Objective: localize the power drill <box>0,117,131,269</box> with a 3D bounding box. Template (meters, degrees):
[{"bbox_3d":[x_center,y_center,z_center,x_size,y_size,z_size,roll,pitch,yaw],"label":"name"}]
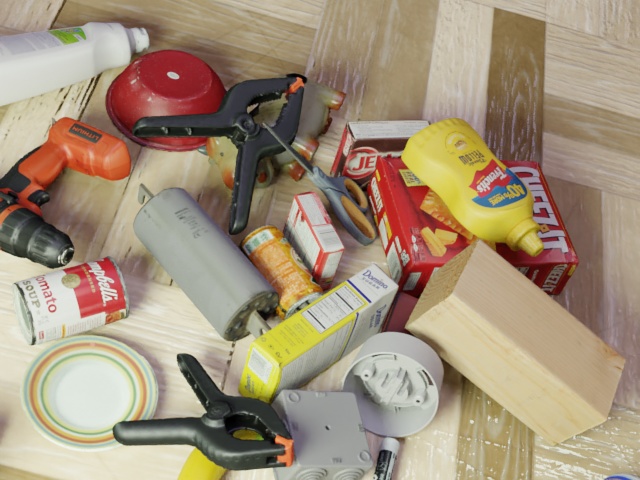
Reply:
[{"bbox_3d":[-0.293,-0.054,1.156,0.185,0.057,0.187,25,45,23],"label":"power drill"}]

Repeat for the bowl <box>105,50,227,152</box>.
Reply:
[{"bbox_3d":[-0.182,-0.184,1.317,0.162,0.055,0.162,7,50,-9],"label":"bowl"}]

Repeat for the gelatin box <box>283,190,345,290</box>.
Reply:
[{"bbox_3d":[-0.008,0.001,1.198,0.030,0.073,0.089,-10,54,-24],"label":"gelatin box"}]

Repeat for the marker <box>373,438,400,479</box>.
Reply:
[{"bbox_3d":[0.057,0.249,1.046,0.020,0.020,0.121,19,49,0],"label":"marker"}]

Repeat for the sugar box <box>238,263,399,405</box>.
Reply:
[{"bbox_3d":[-0.001,0.100,1.104,0.048,0.093,0.175,42,52,19],"label":"sugar box"}]

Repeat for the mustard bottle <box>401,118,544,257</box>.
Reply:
[{"bbox_3d":[0.185,-0.054,1.211,0.096,0.058,0.192,-21,60,-34],"label":"mustard bottle"}]

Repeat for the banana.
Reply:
[{"bbox_3d":[-0.104,0.240,0.996,0.069,0.037,0.197,23,49,4],"label":"banana"}]

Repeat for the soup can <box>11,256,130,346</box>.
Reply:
[{"bbox_3d":[-0.253,0.062,1.083,0.102,0.069,0.068,-16,57,-25],"label":"soup can"}]

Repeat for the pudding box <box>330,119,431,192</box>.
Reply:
[{"bbox_3d":[0.076,-0.103,1.296,0.113,0.090,0.039,-5,52,-21],"label":"pudding box"}]

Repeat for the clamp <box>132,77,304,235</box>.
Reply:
[{"bbox_3d":[-0.097,-0.125,1.198,0.164,0.036,0.209,41,59,-4],"label":"clamp"}]

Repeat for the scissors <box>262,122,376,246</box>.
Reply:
[{"bbox_3d":[0.003,-0.078,1.234,0.201,0.016,0.096,51,25,-20],"label":"scissors"}]

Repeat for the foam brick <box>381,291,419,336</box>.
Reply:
[{"bbox_3d":[0.091,0.106,1.152,0.051,0.053,0.078,22,50,3],"label":"foam brick"}]

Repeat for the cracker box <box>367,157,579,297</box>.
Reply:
[{"bbox_3d":[0.179,-0.018,1.266,0.213,0.072,0.164,0,52,-16],"label":"cracker box"}]

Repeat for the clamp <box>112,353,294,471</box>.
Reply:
[{"bbox_3d":[-0.097,0.166,1.014,0.171,0.039,0.120,14,48,14],"label":"clamp"}]

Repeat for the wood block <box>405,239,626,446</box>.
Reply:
[{"bbox_3d":[0.205,0.109,1.117,0.206,0.090,0.090,39,49,-7],"label":"wood block"}]

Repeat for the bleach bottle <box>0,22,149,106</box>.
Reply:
[{"bbox_3d":[-0.322,-0.219,1.295,0.250,0.068,0.103,-19,40,-30],"label":"bleach bottle"}]

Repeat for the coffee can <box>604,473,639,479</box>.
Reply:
[{"bbox_3d":[0.258,0.296,1.005,0.140,0.103,0.103,-22,60,-30],"label":"coffee can"}]
